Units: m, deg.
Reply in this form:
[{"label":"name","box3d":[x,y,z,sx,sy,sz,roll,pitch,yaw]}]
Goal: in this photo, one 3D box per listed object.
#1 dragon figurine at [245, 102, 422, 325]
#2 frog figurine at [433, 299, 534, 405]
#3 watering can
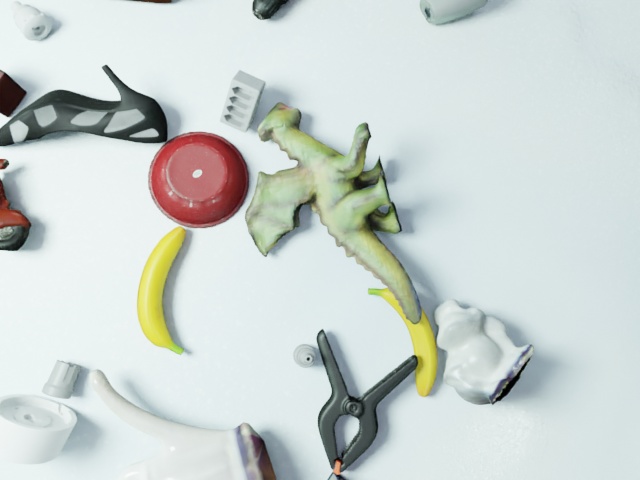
[{"label":"dragon figurine","box3d":[0.003,-0.042,0.832,0.242,0.121,0.413,-14,82,6]},{"label":"frog figurine","box3d":[0.245,0.180,0.837,0.161,0.121,0.138,36,85,33]},{"label":"watering can","box3d":[-0.185,0.323,0.722,0.225,0.103,0.349,-17,85,-13]}]
